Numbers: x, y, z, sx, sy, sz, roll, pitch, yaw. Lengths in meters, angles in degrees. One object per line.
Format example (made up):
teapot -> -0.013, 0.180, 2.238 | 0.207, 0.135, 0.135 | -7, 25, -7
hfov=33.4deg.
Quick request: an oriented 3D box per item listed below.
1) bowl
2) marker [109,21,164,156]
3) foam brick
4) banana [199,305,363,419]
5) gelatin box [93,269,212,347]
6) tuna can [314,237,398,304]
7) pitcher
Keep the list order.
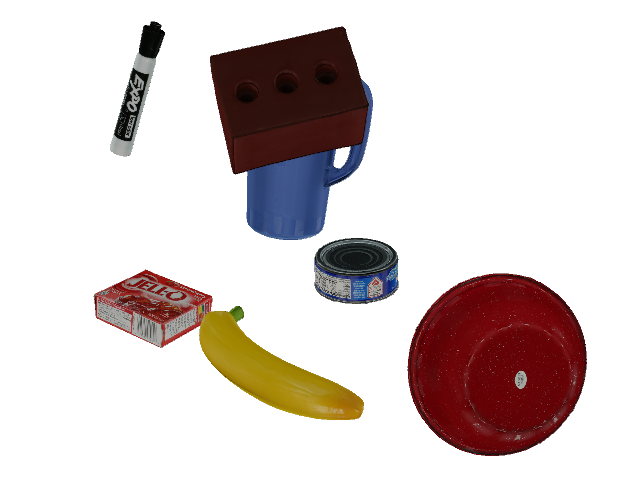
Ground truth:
bowl -> 0.158, 0.111, 0.899 | 0.162, 0.162, 0.055 | 0, 6, -9
marker -> -0.155, -0.128, 0.908 | 0.020, 0.121, 0.020 | 17, 25, -9
foam brick -> -0.018, -0.077, 0.593 | 0.078, 0.053, 0.051 | -14, -17, -5
banana -> -0.047, 0.097, 0.862 | 0.069, 0.037, 0.198 | -19, 32, -28
gelatin box -> -0.161, 0.063, 1.026 | 0.089, 0.030, 0.073 | 20, 29, 29
tuna can -> 0.036, 0.029, 1.075 | 0.086, 0.034, 0.086 | -1, 25, 0
pitcher -> -0.028, -0.126, 1.427 | 0.144, 0.243, 0.149 | -4, 24, -22
